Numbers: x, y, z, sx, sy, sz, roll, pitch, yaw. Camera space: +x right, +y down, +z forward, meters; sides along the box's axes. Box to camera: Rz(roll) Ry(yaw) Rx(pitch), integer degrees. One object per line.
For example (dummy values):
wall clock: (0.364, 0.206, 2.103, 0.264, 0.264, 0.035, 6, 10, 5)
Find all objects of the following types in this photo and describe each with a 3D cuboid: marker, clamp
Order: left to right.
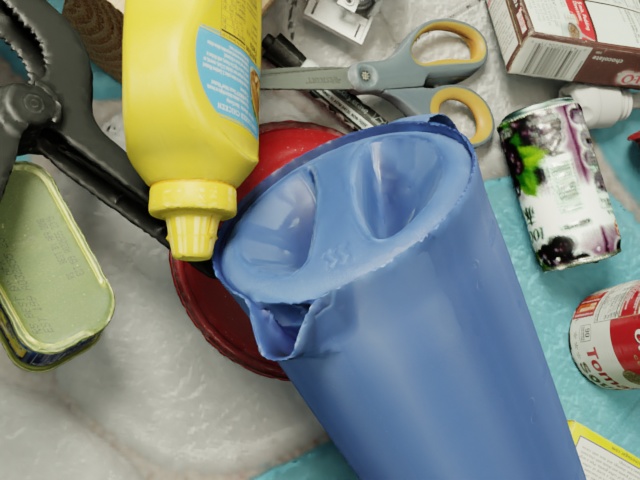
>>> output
clamp: (-0.133, -0.053, 0.515, 0.164, 0.036, 0.210, -6, 70, -40)
marker: (0.012, -0.087, 0.665, 0.121, 0.020, 0.020, 38, 71, -8)

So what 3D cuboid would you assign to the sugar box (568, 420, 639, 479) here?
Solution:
sugar box: (0.146, 0.207, 0.639, 0.093, 0.048, 0.176, 31, 76, -10)

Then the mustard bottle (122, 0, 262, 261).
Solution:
mustard bottle: (-0.059, -0.086, 0.508, 0.058, 0.096, 0.191, -3, 81, 15)

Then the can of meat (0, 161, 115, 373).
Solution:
can of meat: (-0.151, 0.015, 0.558, 0.057, 0.084, 0.102, -29, 89, -21)

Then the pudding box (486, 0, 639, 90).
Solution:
pudding box: (0.170, -0.147, 0.702, 0.113, 0.039, 0.090, 5, 52, -19)

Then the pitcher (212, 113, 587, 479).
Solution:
pitcher: (0.060, 0.063, 0.558, 0.149, 0.145, 0.242, -30, 120, -3)

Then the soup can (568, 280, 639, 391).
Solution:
soup can: (0.207, 0.057, 0.656, 0.068, 0.102, 0.068, 3, 79, -18)

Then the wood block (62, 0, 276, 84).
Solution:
wood block: (-0.052, -0.181, 0.625, 0.090, 0.090, 0.206, 37, 71, -8)

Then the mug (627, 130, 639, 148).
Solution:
mug: (0.267, -0.050, 0.712, 0.117, 0.093, 0.081, -25, 94, -57)

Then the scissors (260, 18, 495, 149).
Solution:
scissors: (0.038, -0.082, 0.649, 0.201, 0.016, 0.096, -25, 92, -35)

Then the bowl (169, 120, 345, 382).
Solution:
bowl: (-0.004, 0.001, 0.624, 0.162, 0.055, 0.162, 3, 79, -18)
